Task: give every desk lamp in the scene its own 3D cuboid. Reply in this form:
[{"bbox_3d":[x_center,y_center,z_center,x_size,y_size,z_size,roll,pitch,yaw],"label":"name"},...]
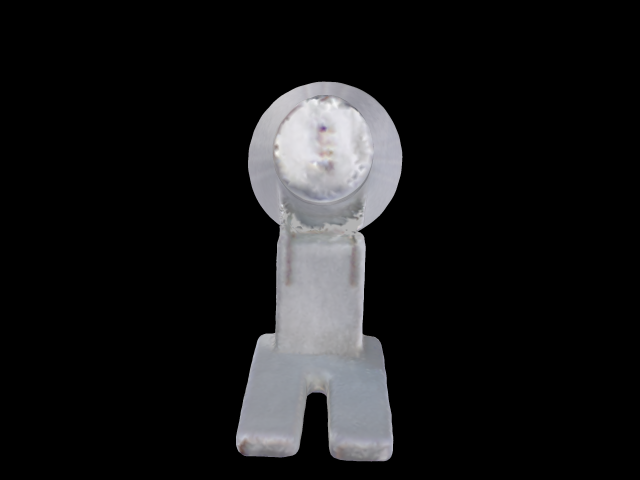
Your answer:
[{"bbox_3d":[0.004,0.001,0.400,0.118,0.214,0.203,0,21,0],"label":"desk lamp"}]
